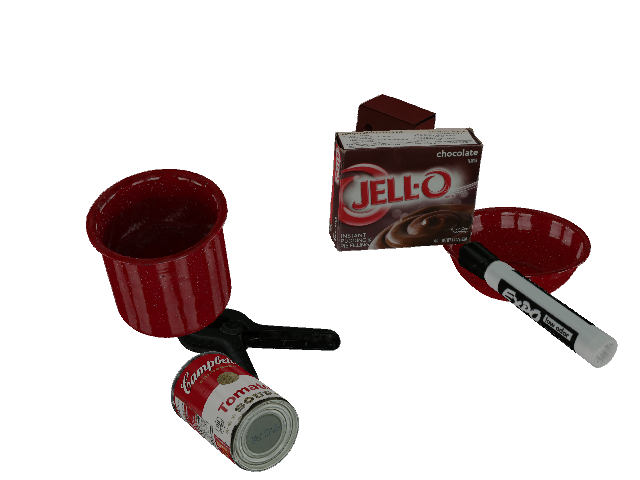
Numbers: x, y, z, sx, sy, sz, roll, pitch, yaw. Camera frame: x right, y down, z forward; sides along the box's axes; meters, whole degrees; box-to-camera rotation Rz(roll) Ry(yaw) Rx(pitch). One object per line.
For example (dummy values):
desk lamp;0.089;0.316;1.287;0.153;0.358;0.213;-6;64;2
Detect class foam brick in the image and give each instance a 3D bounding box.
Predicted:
foam brick;0.085;-0.128;1.228;0.078;0.053;0.051;24;35;29

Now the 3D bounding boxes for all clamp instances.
clamp;-0.104;0.120;1.263;0.210;0.036;0.164;14;23;26

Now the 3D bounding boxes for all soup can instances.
soup can;-0.074;0.145;0.907;0.068;0.068;0.102;0;17;-38

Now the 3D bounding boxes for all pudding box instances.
pudding box;0.065;-0.041;0.837;0.113;0.090;0.039;-4;33;-11

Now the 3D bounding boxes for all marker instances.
marker;0.122;0.034;0.622;0.020;0.020;0.121;0;28;-38

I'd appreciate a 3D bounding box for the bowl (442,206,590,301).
bowl;0.212;0.021;1.173;0.162;0.055;0.162;-1;28;0

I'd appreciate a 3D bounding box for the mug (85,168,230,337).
mug;-0.113;0.006;0.731;0.093;0.081;0.117;-33;50;-26
